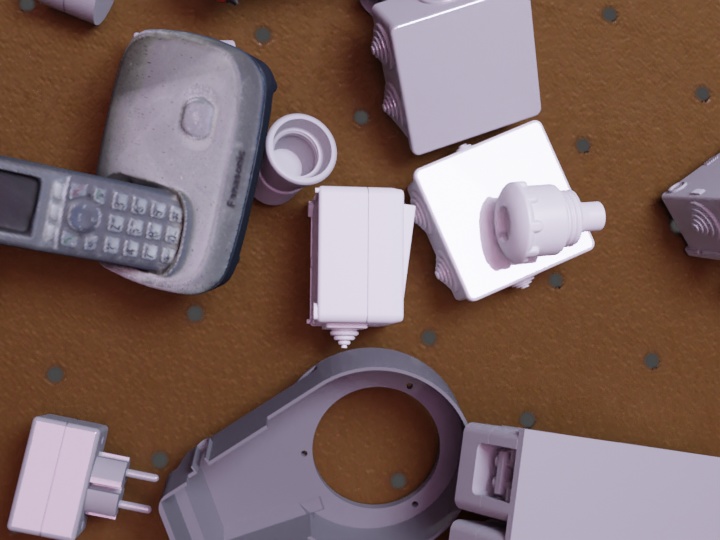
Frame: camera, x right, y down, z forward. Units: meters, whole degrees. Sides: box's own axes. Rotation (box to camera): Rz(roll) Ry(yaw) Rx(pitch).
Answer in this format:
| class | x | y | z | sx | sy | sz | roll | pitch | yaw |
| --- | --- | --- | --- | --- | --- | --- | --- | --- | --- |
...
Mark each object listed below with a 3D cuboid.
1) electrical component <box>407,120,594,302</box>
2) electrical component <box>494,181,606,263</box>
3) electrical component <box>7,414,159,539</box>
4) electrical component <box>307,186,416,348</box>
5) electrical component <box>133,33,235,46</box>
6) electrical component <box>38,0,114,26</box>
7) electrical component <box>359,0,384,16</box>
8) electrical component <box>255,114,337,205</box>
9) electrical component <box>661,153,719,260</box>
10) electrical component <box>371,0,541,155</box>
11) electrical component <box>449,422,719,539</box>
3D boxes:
| class | x | y | z | sx | sy | sz | roll | pitch | yaw |
| --- | --- | --- | --- | --- | --- | --- | --- | --- | --- |
| electrical component | 0.086 | -0.035 | 0.682 | 0.100 | 0.048 | 0.099 | -23 | 88 | -9 |
| electrical component | 0.114 | -0.030 | 0.637 | 0.062 | 0.048 | 0.048 | -5 | 85 | -14 |
| electrical component | -0.159 | 0.125 | 0.637 | 0.077 | 0.047 | 0.065 | 13 | 83 | -6 |
| electrical component | 0.000 | 0.000 | 0.661 | 0.061 | 0.062 | 0.096 | 1 | 84 | -7 |
| electrical component | -0.108 | -0.126 | 0.671 | 0.065 | 0.044 | 0.044 | -3 | 85 | -13 |
| electrical component | -0.140 | -0.216 | 0.670 | 0.074 | 0.052 | 0.138 | 21 | 83 | -5 |
| electrical component | 0.052 | -0.187 | 0.695 | 0.079 | 0.043 | 0.077 | 31 | 82 | -3 |
| electrical component | -0.046 | -0.064 | 0.660 | 0.044 | 0.065 | 0.044 | 6 | 75 | -21 |
| electrical component | 0.252 | -0.050 | 0.680 | 0.100 | 0.100 | 0.048 | -35 | 102 | -9 |
| electrical component | 0.059 | -0.131 | 0.669 | 0.100 | 0.048 | 0.099 | -19 | 127 | -8 |
| electrical component | 0.141 | 0.153 | 0.633 | 0.186 | 0.060 | 0.105 | 13 | 82 | -31 |
